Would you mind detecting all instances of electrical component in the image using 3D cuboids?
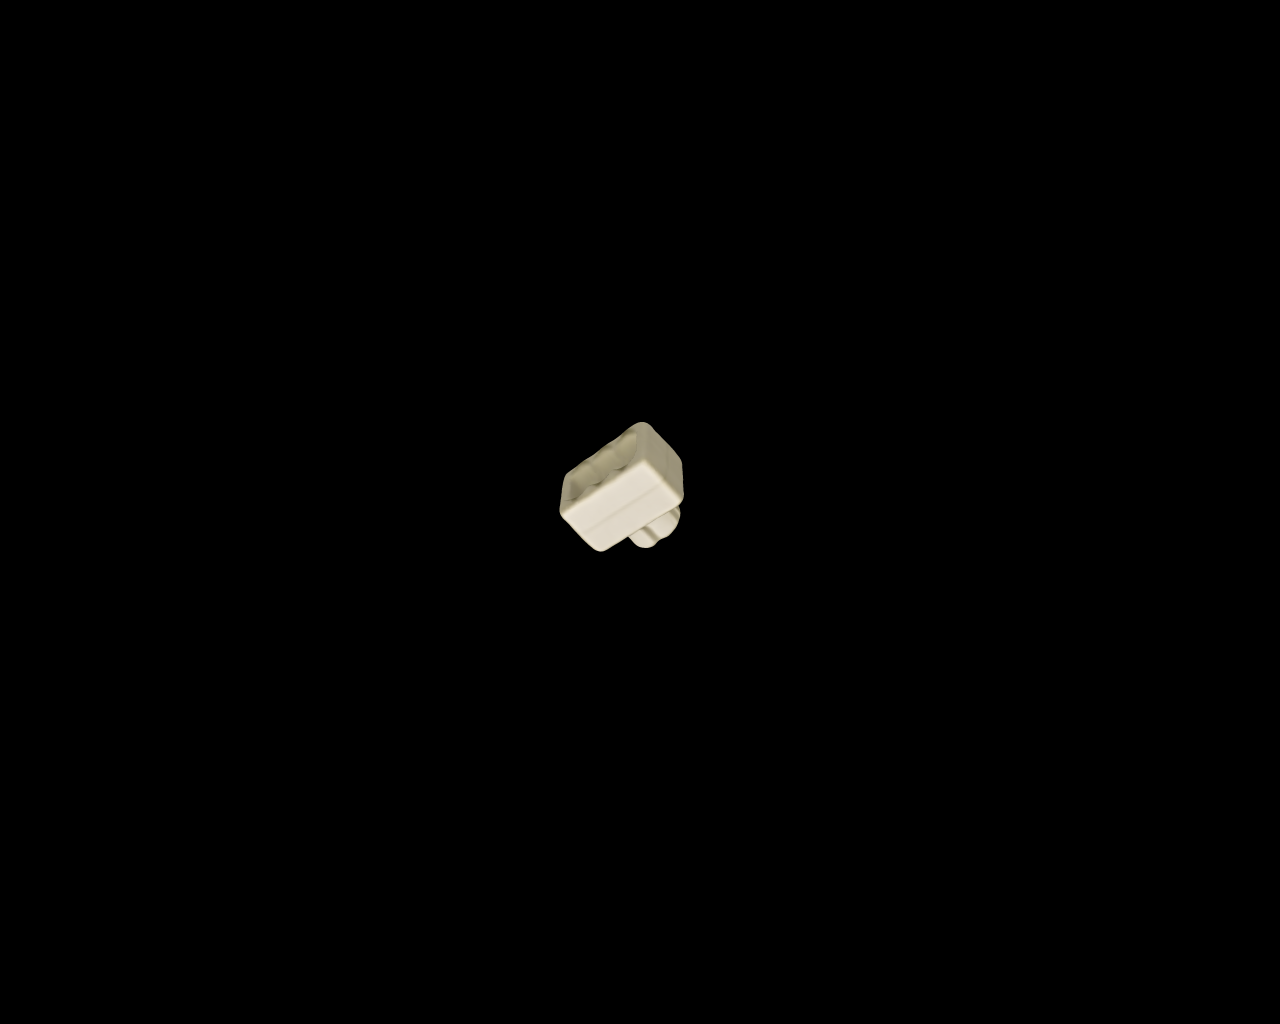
[{"bbox_3d":[0.001,-0.003,0.650,0.065,0.076,0.047,-33,29,21],"label":"electrical component"}]
